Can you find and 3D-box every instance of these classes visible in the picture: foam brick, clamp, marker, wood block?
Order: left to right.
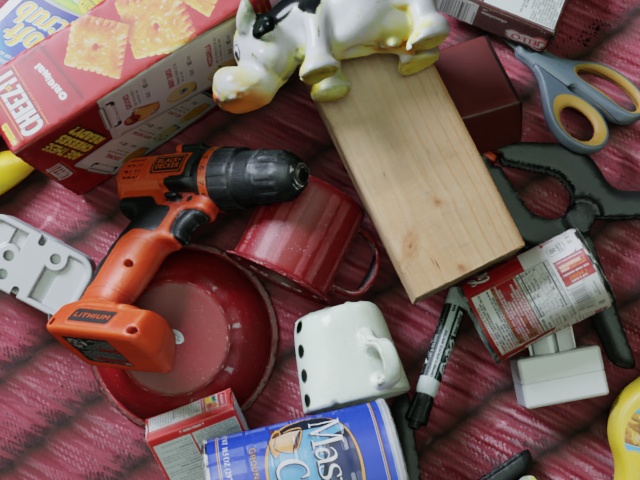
[{"bbox_3d":[0.066,-0.065,0.814,0.090,0.091,0.206,-26,83,0],"label":"wood block"},{"bbox_3d":[0.078,0.212,0.853,0.120,0.039,0.171,32,80,11],"label":"clamp"},{"bbox_3d":[0.094,0.095,0.856,0.020,0.020,0.121,20,71,4],"label":"marker"},{"bbox_3d":[0.125,-0.114,0.857,0.051,0.053,0.078,-19,56,-1],"label":"foam brick"},{"bbox_3d":[0.221,-0.022,0.867,0.210,0.036,0.164,42,86,8],"label":"clamp"}]

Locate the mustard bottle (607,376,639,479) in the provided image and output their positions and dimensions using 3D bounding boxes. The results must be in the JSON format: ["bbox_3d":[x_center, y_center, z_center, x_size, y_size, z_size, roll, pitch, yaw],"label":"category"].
[{"bbox_3d":[0.274,0.165,0.838,0.096,0.058,0.191,5,85,2],"label":"mustard bottle"}]

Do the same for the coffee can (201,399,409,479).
[{"bbox_3d":[-0.008,0.183,0.790,0.140,0.103,0.103,-12,85,-3],"label":"coffee can"}]

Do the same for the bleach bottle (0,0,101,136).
[{"bbox_3d":[-0.230,-0.152,0.885,0.251,0.068,0.102,-44,84,0],"label":"bleach bottle"}]

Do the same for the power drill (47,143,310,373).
[{"bbox_3d":[-0.109,0.008,0.803,0.185,0.057,0.187,-2,51,38],"label":"power drill"}]

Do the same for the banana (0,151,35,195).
[{"bbox_3d":[-0.311,-0.003,0.890,0.069,0.037,0.198,30,89,-16],"label":"banana"}]

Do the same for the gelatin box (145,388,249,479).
[{"bbox_3d":[-0.089,0.169,0.847,0.073,0.030,0.089,-20,121,1],"label":"gelatin box"}]

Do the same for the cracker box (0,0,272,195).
[{"bbox_3d":[-0.137,-0.132,0.827,0.213,0.164,0.072,-32,81,-1],"label":"cracker box"}]

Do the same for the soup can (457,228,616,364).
[{"bbox_3d":[0.165,0.043,0.817,0.102,0.068,0.068,-28,85,9],"label":"soup can"}]

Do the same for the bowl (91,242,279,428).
[{"bbox_3d":[-0.115,0.079,0.863,0.162,0.055,0.162,0,85,2],"label":"bowl"}]

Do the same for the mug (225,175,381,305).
[{"bbox_3d":[-0.006,0.001,0.850,0.117,0.093,0.081,27,81,-1],"label":"mug"}]

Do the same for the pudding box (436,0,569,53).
[{"bbox_3d":[0.152,-0.217,0.878,0.113,0.039,0.090,23,70,2],"label":"pudding box"}]

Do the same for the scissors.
[{"bbox_3d":[0.171,-0.138,0.878,0.202,0.016,0.096,27,63,4],"label":"scissors"}]
